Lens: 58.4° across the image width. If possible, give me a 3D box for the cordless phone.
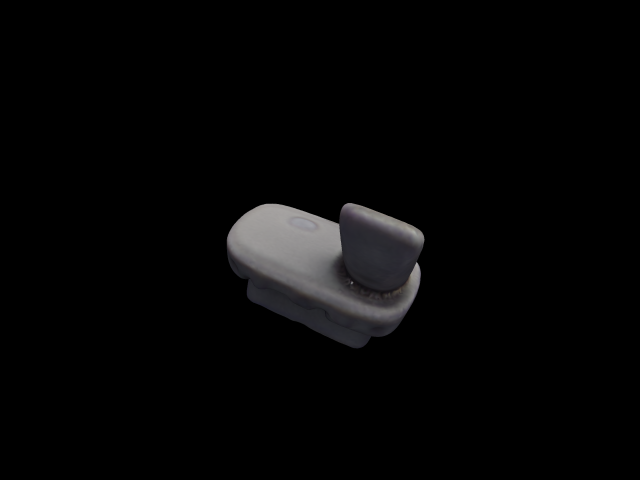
[{"bbox_3d":[0.004,0.001,0.400,0.147,0.185,0.094,19,70,7],"label":"cordless phone"}]
